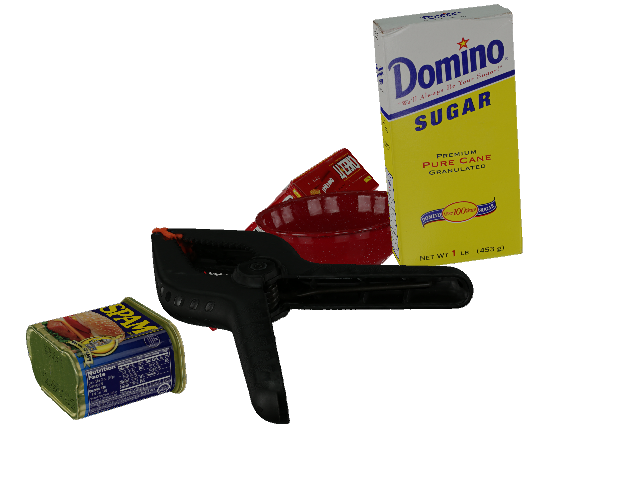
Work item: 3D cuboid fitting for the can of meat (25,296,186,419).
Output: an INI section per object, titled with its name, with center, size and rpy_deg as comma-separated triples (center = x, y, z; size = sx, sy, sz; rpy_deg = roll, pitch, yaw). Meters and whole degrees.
[can of meat]
center = -0.161, 0.087, 0.794
size = 0.083, 0.057, 0.102
rpy_deg = -14, 21, -33

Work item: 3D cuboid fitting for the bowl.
[bowl]
center = 0.018, -0.005, 1.061
size = 0.162, 0.055, 0.162
rpy_deg = -6, 16, 2

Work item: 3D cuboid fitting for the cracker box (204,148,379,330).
[cracker box]
center = -0.049, -0.004, 1.256
size = 0.214, 0.072, 0.164
rpy_deg = -42, 0, 29

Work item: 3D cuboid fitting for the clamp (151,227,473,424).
[clamp]
center = -0.025, 0.029, 0.648
size = 0.164, 0.036, 0.210
rpy_deg = -22, 31, -32

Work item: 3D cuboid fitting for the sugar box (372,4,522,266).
[sugar box]
center = 0.092, -0.072, 0.757
size = 0.093, 0.176, 0.048
rpy_deg = -9, 22, -4
